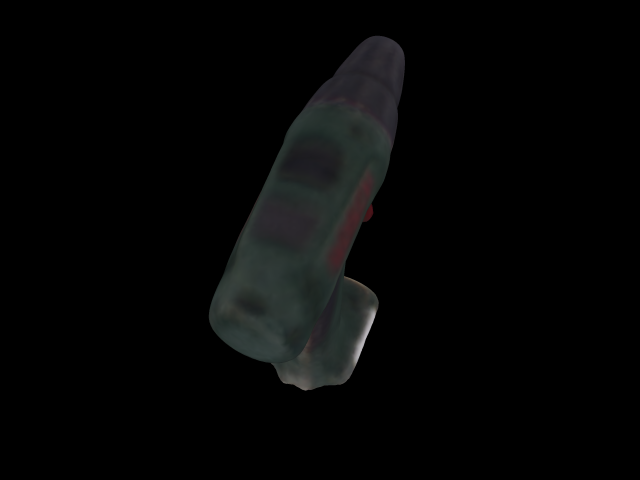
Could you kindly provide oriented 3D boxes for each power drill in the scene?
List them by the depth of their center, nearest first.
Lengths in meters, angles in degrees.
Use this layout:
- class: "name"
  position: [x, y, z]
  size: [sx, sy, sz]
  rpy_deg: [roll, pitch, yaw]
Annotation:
- class: "power drill"
  position: [0.004, 0.001, 0.400]
  size: [0.075, 0.208, 0.230]
  rpy_deg: [16, 51, 14]
